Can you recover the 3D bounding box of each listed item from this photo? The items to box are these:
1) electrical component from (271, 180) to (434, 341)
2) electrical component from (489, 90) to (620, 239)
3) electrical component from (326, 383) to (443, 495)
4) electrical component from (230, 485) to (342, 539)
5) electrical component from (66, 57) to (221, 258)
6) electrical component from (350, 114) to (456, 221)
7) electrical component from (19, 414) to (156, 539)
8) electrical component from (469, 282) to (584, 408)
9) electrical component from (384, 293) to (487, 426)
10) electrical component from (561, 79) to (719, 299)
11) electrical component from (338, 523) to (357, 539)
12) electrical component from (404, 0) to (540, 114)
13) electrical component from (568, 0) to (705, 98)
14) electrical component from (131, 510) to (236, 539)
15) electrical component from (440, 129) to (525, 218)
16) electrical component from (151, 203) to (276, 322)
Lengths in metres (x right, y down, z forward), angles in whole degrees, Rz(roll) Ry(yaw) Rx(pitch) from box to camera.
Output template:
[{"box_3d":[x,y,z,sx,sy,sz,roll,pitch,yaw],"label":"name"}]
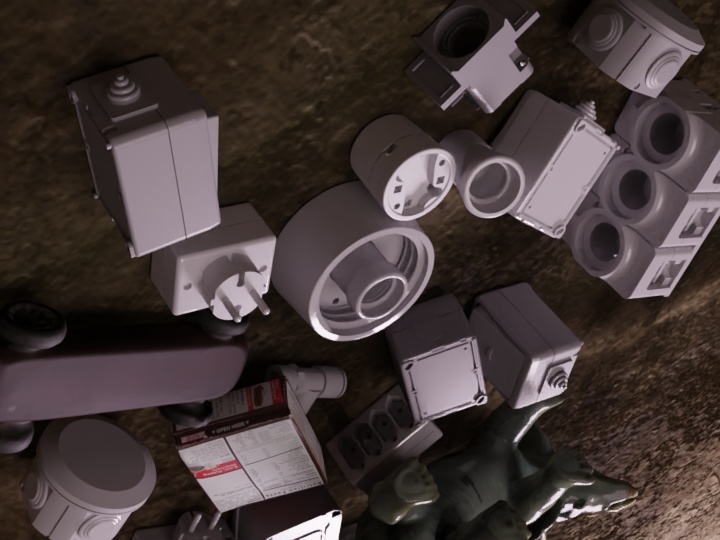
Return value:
[{"box_3d":[0.000,0.000,0.732,0.108,0.060,0.108,-23,140,-21],"label":"electrical component"},{"box_3d":[0.132,-0.082,0.764,0.062,0.061,0.096,20,106,-49],"label":"electrical component"},{"box_3d":[0.028,0.151,0.920,0.083,0.047,0.075,-40,143,1],"label":"electrical component"},{"box_3d":[-0.066,0.224,0.908,0.078,0.057,0.113,-17,138,-26],"label":"electrical component"},{"box_3d":[-0.111,-0.066,0.572,0.061,0.061,0.096,-23,140,-20],"label":"electrical component"},{"box_3d":[0.026,-0.068,0.696,0.055,0.047,0.055,-23,140,-21],"label":"electrical component"},{"box_3d":[-0.180,0.138,0.709,0.080,0.080,0.051,7,128,-44],"label":"electrical component"},{"box_3d":[0.131,0.066,0.879,0.061,0.096,0.061,-14,136,-29],"label":"electrical component"},{"box_3d":[0.059,0.072,0.851,0.062,0.061,0.096,-19,134,-4],"label":"electrical component"},{"box_3d":[0.227,-0.062,0.833,0.062,0.089,0.150,-4,130,-37],"label":"electrical component"},{"box_3d":[0.008,0.284,0.993,0.108,0.108,0.060,-25,134,-18],"label":"electrical component"},{"box_3d":[0.074,-0.135,0.673,0.081,0.042,0.064,-44,146,7],"label":"electrical component"},{"box_3d":[0.183,-0.156,0.712,0.080,0.080,0.051,7,129,-43],"label":"electrical component"},{"box_3d":[-0.133,0.218,0.854,0.083,0.047,0.075,2,127,-41],"label":"electrical component"},{"box_3d":[0.077,-0.068,0.723,0.044,0.065,0.044,-9,121,-15],"label":"electrical component"},{"box_3d":[-0.082,0.004,0.655,0.066,0.076,0.047,-14,136,-29],"label":"electrical component"}]
